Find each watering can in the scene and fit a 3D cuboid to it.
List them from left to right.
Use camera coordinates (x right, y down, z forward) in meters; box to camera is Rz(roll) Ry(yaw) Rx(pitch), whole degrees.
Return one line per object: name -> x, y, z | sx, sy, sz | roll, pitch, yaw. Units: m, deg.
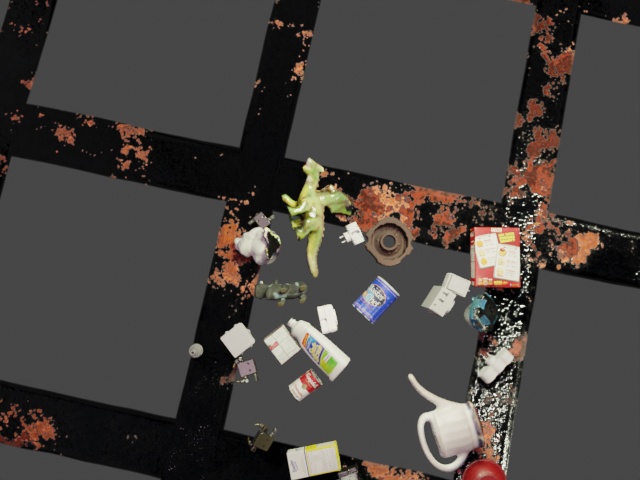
watering can -> 0.439, 0.616, 1.780 | 0.224, 0.103, 0.349 | -14, 84, -2

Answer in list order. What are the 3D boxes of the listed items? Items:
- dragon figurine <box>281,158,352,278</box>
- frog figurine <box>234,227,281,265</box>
dragon figurine -> 0.006, -0.094, 1.865 | 0.244, 0.122, 0.409 | -22, 93, -10
frog figurine -> -0.226, 0.025, 1.859 | 0.158, 0.124, 0.137 | -13, 95, 35
